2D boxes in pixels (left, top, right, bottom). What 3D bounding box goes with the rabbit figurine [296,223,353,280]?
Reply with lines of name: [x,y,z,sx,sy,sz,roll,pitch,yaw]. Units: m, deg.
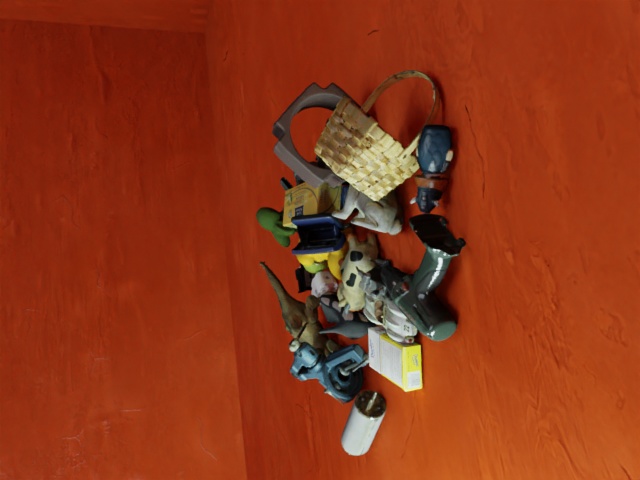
rabbit figurine: [0.035,0.022,1.398,0.173,0.122,0.162,53,139,32]

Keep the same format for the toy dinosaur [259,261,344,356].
toy dinosaur: [-0.050,0.238,1.538,0.471,0.105,0.198,60,161,14]

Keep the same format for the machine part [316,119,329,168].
machine part: [0.021,-0.215,1.350,0.179,0.056,0.179,-165,89,-87]

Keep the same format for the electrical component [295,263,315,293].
electrical component: [-0.035,0.100,1.630,0.048,0.075,0.119,145,122,-69]

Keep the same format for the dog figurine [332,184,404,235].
dog figurine: [0.127,-0.117,1.121,0.173,0.121,0.190,22,99,33]

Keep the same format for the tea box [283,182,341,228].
tea box: [-0.022,-0.087,1.323,0.170,0.068,0.098,-17,66,55]

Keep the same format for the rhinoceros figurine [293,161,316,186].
rhinoceros figurine: [-0.044,-0.148,1.615,0.112,0.073,0.190,129,135,-61]

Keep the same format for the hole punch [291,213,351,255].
hole punch: [-0.003,-0.004,1.264,0.115,0.142,0.092,31,-127,-66]

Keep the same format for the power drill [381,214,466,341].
power drill: [0.182,0.056,0.994,0.232,0.086,0.207,-120,36,-49]

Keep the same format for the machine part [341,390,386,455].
machine part: [0.102,0.438,1.286,0.079,0.079,0.243,-114,26,-45]

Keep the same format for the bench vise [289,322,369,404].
bench vise: [0.038,0.301,1.323,0.223,0.129,0.240,52,136,-1]

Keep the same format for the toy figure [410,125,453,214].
toy figure: [0.200,-0.123,0.947,0.064,0.058,0.154,-144,53,-60]

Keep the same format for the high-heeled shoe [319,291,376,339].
high-heeled shoe: [0.076,0.178,1.375,0.249,0.145,0.086,-70,-35,-67]

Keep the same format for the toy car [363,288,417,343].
toy car: [0.147,0.155,1.142,0.202,0.056,0.073,-147,56,-67]

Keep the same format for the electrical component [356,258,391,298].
electrical component: [0.123,0.078,1.153,0.078,0.102,0.045,29,127,38]

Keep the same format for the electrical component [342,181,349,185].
electrical component: [0.066,-0.146,1.313,0.094,0.063,0.021,176,90,-72]

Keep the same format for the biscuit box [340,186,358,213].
biscuit box: [0.048,-0.095,1.380,0.203,0.059,0.062,167,99,-71]

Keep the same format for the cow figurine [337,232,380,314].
cow figurine: [0.089,0.088,1.266,0.194,0.085,0.127,109,157,-45]

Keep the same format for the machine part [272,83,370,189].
machine part: [0.008,-0.233,1.215,0.201,0.201,0.087,-50,5,-14]

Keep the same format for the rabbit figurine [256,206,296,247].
rabbit figurine: [-0.113,-0.055,1.676,0.121,0.170,0.159,111,150,-50]
